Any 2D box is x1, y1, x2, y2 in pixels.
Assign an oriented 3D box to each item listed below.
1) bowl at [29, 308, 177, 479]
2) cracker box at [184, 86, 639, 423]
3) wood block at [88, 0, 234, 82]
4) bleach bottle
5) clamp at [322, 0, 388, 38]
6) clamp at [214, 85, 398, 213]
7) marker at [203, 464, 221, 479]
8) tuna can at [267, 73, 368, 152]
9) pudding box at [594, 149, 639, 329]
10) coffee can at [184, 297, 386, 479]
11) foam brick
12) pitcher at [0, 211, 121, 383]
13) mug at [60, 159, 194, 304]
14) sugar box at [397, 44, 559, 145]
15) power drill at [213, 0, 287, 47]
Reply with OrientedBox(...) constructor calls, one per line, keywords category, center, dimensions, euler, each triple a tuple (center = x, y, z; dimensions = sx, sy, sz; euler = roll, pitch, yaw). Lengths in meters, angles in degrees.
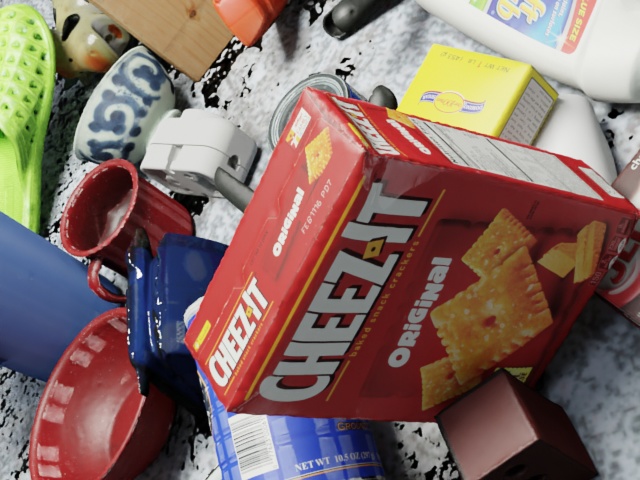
OrientedBox(category="bowl", center=(-0.163, 0.138, 0.846), dimensions=(0.162, 0.055, 0.162), euler=(-31, 43, 35))
OrientedBox(category="cracker box", center=(0.056, 0.022, 0.594), dimensions=(0.072, 0.213, 0.164), euler=(51, 122, 45))
OrientedBox(category="wood block", center=(-0.176, -0.248, 0.995), dimensions=(0.091, 0.205, 0.090), euler=(-52, 43, 3))
OrientedBox(category="bleach bottle", center=(0.171, -0.167, 0.751), dimensions=(0.102, 0.068, 0.251), euler=(-55, 45, 6))
OrientedBox(category="clamp", center=(0.067, -0.223, 0.863), dimensions=(0.171, 0.039, 0.120), euler=(-43, 15, 12))
OrientedBox(category="clamp", center=(-0.005, 0.001, 0.795), dimensions=(0.165, 0.036, 0.210), euler=(-18, 64, 27))
OrientedBox(category="marker", center=(-0.074, 0.175, 0.782), dimensions=(0.121, 0.020, 0.020), euler=(-48, 44, 6))
OrientedBox(category="tuna can", center=(-0.001, -0.093, 0.874), dimensions=(0.086, 0.033, 0.086), euler=(-21, 52, 30))
OrientedBox(category="pudding box", center=(0.208, -0.004, 0.635), dimensions=(0.113, 0.039, 0.090), euler=(-51, 43, 4))
OrientedBox(category="coffee can", center=(-0.024, 0.104, 0.696), dimensions=(0.103, 0.102, 0.140), euler=(-26, 68, 27))
OrientedBox(category="foam brick", center=(0.113, 0.119, 0.615), dimensions=(0.053, 0.078, 0.051), euler=(-40, 46, 18))
OrientedBox(category="pitcher", center=(-0.288, 0.044, 0.885), dimensions=(0.149, 0.242, 0.145), euler=(-45, 44, 11))
OrientedBox(category="mug", center=(-0.167, -0.001, 0.925), dimensions=(0.093, 0.081, 0.117), euler=(-10, 59, 37))
OrientedBox(category="sugar box", center=(0.074, -0.040, 0.709), dimensions=(0.093, 0.048, 0.176), euler=(24, 81, 47))
OrientedBox(category="power drill", center=(-0.001, -0.242, 0.906), dimensions=(0.188, 0.057, 0.184), euler=(-31, 16, 23))
